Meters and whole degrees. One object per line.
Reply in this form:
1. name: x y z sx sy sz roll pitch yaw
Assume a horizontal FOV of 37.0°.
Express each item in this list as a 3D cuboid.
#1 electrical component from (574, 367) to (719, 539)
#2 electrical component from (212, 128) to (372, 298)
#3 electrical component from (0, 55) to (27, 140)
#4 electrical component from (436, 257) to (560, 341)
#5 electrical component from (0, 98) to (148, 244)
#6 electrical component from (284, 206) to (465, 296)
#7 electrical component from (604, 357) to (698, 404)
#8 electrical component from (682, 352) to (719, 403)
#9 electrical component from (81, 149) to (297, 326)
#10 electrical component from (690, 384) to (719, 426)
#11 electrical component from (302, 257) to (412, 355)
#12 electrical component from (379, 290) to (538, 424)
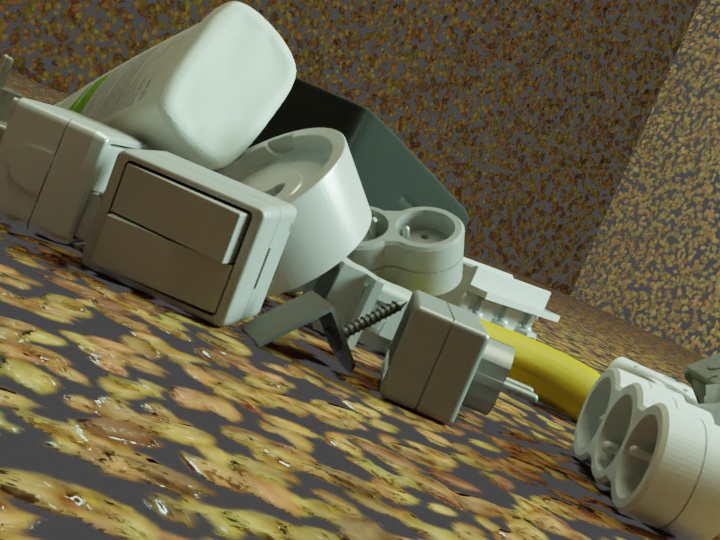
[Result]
1. electrical component: 0.155 0.091 0.514 0.074 0.052 0.138 22 5 -2
2. electrical component: -0.045 -0.027 0.614 0.108 0.108 0.060 31 -29 59
3. electrical component: -0.229 -0.096 0.660 0.047 0.075 0.083 21 5 -29
4. electrical component: 0.100 0.029 0.893 0.079 0.063 0.121 27 6 39
5. electrical component: -0.156 -0.051 0.591 0.061 0.061 0.096 23 5 2
6. electrical component: 0.000 0.000 0.727 0.138 0.073 0.052 2 36 4
7. electrical component: 0.205 0.095 0.766 0.077 0.043 0.079 26 6 36
8. electrical component: 0.266 0.101 0.710 0.061 0.061 0.096 -95 163 -85
9. electrical component: -0.090 -0.019 0.528 0.096 0.061 0.061 23 9 10
10. electrical component: 0.218 0.099 0.611 0.063 0.078 0.121 -9 -15 33
11. electrical component: 0.002 0.022 0.639 0.064 0.042 0.081 23 5 -20
12. electrical component: 0.053 0.049 0.541 0.076 0.047 0.083 23 5 0
